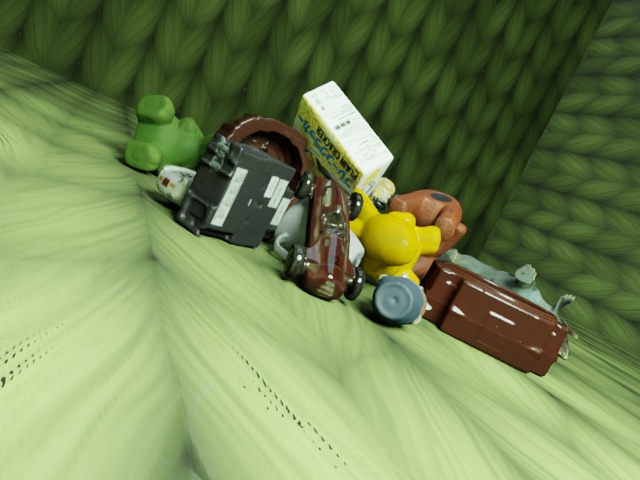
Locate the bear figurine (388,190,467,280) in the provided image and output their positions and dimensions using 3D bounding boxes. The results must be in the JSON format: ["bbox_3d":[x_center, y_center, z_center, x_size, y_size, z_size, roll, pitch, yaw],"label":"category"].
[{"bbox_3d":[0.170,0.015,0.930,0.120,0.195,0.132,28,30,21],"label":"bear figurine"}]

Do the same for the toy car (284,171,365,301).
[{"bbox_3d":[0.011,-0.014,0.638,0.089,0.053,0.202,21,42,-13],"label":"toy car"}]

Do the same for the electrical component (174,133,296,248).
[{"bbox_3d":[-0.092,-0.054,0.643,0.058,0.115,0.134,35,10,30],"label":"electrical component"}]

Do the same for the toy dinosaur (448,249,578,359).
[{"bbox_3d":[0.387,0.113,1.192,0.192,0.131,0.405,36,-6,-41],"label":"toy dinosaur"}]

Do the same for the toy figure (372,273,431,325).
[{"bbox_3d":[0.097,0.070,0.644,0.058,0.064,0.154,-11,-8,15],"label":"toy figure"}]

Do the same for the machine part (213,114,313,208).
[{"bbox_3d":[-0.098,-0.108,0.838,0.179,0.179,0.056,20,8,-39],"label":"machine part"}]

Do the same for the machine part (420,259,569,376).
[{"bbox_3d":[0.249,0.107,0.806,0.201,0.087,0.201,26,5,6],"label":"machine part"}]

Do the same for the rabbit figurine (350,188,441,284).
[{"bbox_3d":[0.096,-0.004,0.764,0.162,0.122,0.173,39,2,5],"label":"rabbit figurine"}]

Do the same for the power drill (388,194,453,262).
[{"bbox_3d":[0.195,0.007,1.099,0.232,0.086,0.207,55,-9,-3],"label":"power drill"}]

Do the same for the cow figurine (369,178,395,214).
[{"bbox_3d":[0.083,-0.051,1.046,0.068,0.167,0.098,30,7,17],"label":"cow figurine"}]

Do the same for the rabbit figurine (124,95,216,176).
[{"bbox_3d":[-0.209,-0.139,0.882,0.170,0.121,0.159,12,-17,4],"label":"rabbit figurine"}]

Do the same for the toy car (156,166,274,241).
[{"bbox_3d":[-0.126,-0.048,0.725,0.074,0.056,0.201,31,9,40],"label":"toy car"}]

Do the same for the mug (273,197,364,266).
[{"bbox_3d":[-0.002,0.006,0.703,0.107,0.080,0.109,36,33,17],"label":"mug"}]
